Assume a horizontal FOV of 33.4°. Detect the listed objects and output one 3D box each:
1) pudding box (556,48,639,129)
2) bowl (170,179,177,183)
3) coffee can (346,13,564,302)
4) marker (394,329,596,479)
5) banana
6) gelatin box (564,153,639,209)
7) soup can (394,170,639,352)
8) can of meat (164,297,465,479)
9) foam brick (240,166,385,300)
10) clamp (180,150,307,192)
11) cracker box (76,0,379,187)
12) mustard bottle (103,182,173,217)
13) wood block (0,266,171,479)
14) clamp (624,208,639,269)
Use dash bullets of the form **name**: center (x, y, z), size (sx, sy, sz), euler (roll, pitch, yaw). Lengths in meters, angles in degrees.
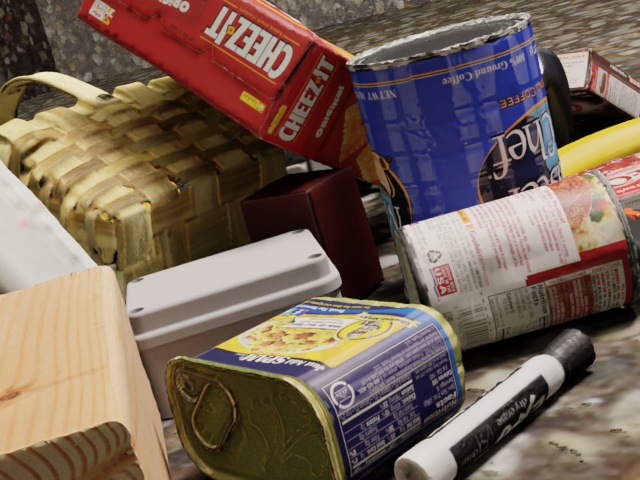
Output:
- **pudding box**: center (0.195, -0.120, 0.880), size (0.114, 0.039, 0.089), euler (-3, -14, 44)
- **bowl**: center (-0.186, -0.079, 1.158), size (0.162, 0.055, 0.162), euler (-15, 15, 4)
- **coffee can**: center (0.081, -0.044, 0.592), size (0.103, 0.140, 0.103), euler (-15, 15, 4)
- **marker**: center (0.075, 0.067, 0.432), size (0.120, 0.020, 0.020), euler (-28, 19, -39)
- **banana**: center (0.210, -0.058, 0.714), size (0.197, 0.037, 0.069), euler (-17, 13, -4)
- **gelatin box**: center (0.193, -0.030, 0.641), size (0.089, 0.030, 0.073), euler (-18, 15, -7)
- **soup can**: center (0.094, 0.012, 0.518), size (0.102, 0.068, 0.068), euler (-16, 15, 0)
- **can of meat**: center (-0.001, 0.063, 0.451), size (0.083, 0.057, 0.102), euler (-25, 18, -39)
- **foam brick**: center (-0.004, 0.001, 0.641), size (0.053, 0.078, 0.051), euler (-4, 20, 36)
- **clamp**: center (-0.066, -0.065, 0.990), size (0.164, 0.036, 0.210), euler (-28, 9, -31)
- **cracker box**: center (-0.026, -0.109, 0.698), size (0.164, 0.072, 0.213), euler (35, 9, 27)
- **mustard bottle**: center (-0.175, -0.023, 0.938), size (0.096, 0.058, 0.192), euler (-21, 14, -40)
- **wood block**: center (-0.111, 0.085, 0.422), size (0.090, 0.090, 0.206), euler (-17, 15, -8)
- **clamp**: center (0.192, 0.009, 0.486), size (0.120, 0.039, 0.172), euler (-15, 9, -33)
